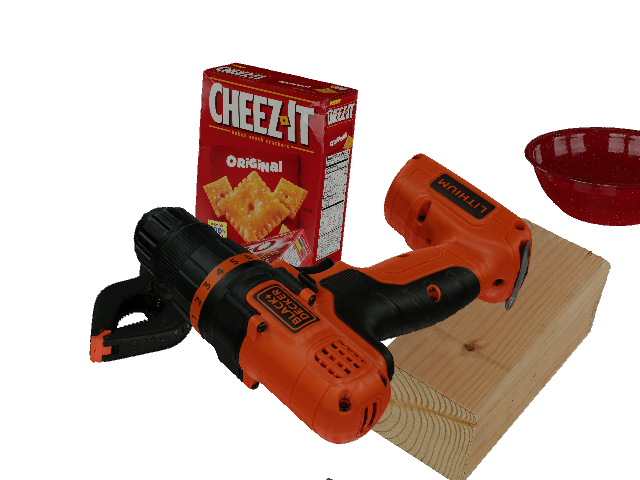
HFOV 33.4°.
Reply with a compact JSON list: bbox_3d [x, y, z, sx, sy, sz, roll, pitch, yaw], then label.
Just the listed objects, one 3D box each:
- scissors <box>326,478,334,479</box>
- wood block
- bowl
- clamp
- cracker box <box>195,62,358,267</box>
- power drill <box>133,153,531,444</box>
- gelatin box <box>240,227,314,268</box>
[{"bbox_3d":[0.085,0.165,0.510,0.096,0.016,0.202,-2,23,-24],"label":"scissors"},{"bbox_3d":[0.137,0.082,0.857,0.091,0.090,0.205,30,49,26],"label":"wood block"},{"bbox_3d":[0.271,-0.056,0.996,0.162,0.055,0.162,-1,25,0],"label":"bowl"},{"bbox_3d":[-0.157,0.051,1.025,0.165,0.036,0.209,27,35,25],"label":"clamp"},{"bbox_3d":[-0.054,-0.073,1.175,0.164,0.214,0.072,17,24,27],"label":"cracker box"},{"bbox_3d":[0.012,0.014,0.602,0.187,0.057,0.185,-27,52,-33],"label":"power drill"},{"bbox_3d":[-0.059,0.025,0.838,0.089,0.030,0.073,-14,19,28],"label":"gelatin box"}]
